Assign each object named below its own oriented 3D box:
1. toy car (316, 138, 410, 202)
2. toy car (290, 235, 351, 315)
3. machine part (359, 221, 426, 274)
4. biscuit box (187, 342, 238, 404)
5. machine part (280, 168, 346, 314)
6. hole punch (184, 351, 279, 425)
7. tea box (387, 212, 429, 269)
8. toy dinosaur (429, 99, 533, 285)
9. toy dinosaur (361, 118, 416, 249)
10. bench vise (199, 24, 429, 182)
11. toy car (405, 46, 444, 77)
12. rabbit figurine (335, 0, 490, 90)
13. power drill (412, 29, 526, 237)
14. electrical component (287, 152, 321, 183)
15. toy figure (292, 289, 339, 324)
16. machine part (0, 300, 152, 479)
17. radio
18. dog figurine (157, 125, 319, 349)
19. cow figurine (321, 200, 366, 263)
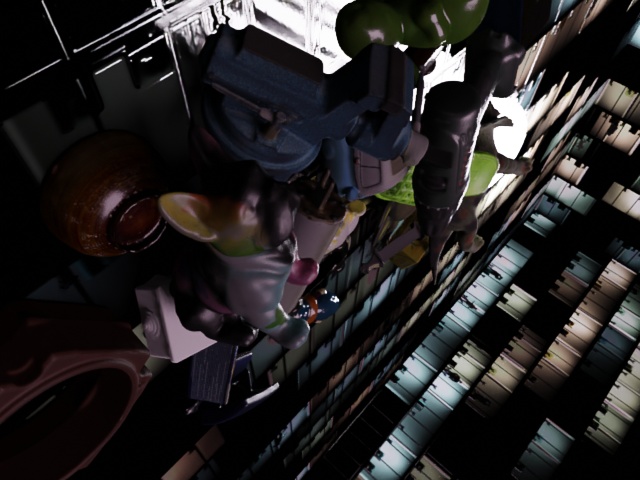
[{"bbox_3d":[0.059,-0.111,0.630,0.109,0.103,0.161,-42,146,-31],"label":"toy car"},{"bbox_3d":[-0.019,0.050,0.896,0.202,0.056,0.073,-41,149,-30],"label":"toy car"},{"bbox_3d":[0.133,0.018,1.001,0.139,0.039,0.084,-36,164,3],"label":"machine part"},{"bbox_3d":[-0.146,0.150,0.757,0.059,0.063,0.202,-84,-172,-48],"label":"biscuit box"},{"bbox_3d":[-0.035,0.013,0.655,0.079,0.079,0.243,-27,153,-47],"label":"machine part"},{"bbox_3d":[-0.148,0.270,0.934,0.115,0.092,0.142,-57,162,20],"label":"hole punch"},{"bbox_3d":[0.217,-0.024,1.180,0.169,0.068,0.098,-53,-179,-16],"label":"tea box"},{"bbox_3d":[0.277,-0.101,1.055,0.192,0.131,0.404,20,97,-34],"label":"toy dinosaur"},{"bbox_3d":[0.135,-0.084,0.948,0.198,0.105,0.471,-44,161,-3],"label":"toy dinosaur"},{"bbox_3d":[-0.022,-0.103,0.521,0.223,0.129,0.240,9,153,-27],"label":"bench vise"},{"bbox_3d":[0.104,-0.212,0.742,0.202,0.053,0.089,-51,176,-4],"label":"toy car"},{"bbox_3d":[0.088,-0.253,0.613,0.170,0.121,0.159,-27,159,-13],"label":"rabbit figurine"},{"bbox_3d":[0.172,-0.134,0.659,0.207,0.086,0.231,-55,157,-18],"label":"power drill"},{"bbox_3d":[-0.003,-0.115,0.685,0.102,0.045,0.078,-40,154,-29],"label":"electrical component"},{"bbox_3d":[-0.019,0.130,1.012,0.058,0.064,0.154,-22,170,31],"label":"toy figure"},{"bbox_3d":[-0.275,0.162,0.511,0.201,0.087,0.201,-55,158,2],"label":"machine part"},{"bbox_3d":[0.219,-0.336,0.675,0.073,0.131,0.229,-53,158,0],"label":"radio"},{"bbox_3d":[-0.092,0.004,0.490,0.219,0.192,0.108,61,37,-47],"label":"dog figurine"},{"bbox_3d":[-0.004,-0.003,0.825,0.167,0.068,0.098,-43,164,-33],"label":"cow figurine"}]
